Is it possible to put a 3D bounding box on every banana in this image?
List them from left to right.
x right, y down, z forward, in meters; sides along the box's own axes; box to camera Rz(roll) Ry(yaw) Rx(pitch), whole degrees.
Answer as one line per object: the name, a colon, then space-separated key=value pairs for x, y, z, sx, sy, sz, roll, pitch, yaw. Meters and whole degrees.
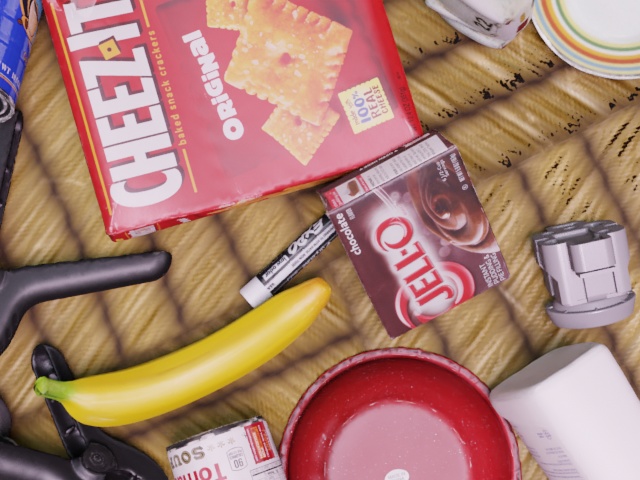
banana: x=-0.082 y=0.080 z=0.698 sx=0.197 sy=0.070 sz=0.037 roll=-21 pitch=67 yaw=-12

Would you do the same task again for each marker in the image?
marker: x=-0.005 y=0.001 z=0.729 sx=0.121 sy=0.020 sz=0.020 roll=-43 pitch=80 yaw=-2

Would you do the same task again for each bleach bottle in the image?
bleach bottle: x=0.204 y=0.185 z=0.651 sx=0.068 sy=0.103 sz=0.251 roll=-31 pitch=86 yaw=-10

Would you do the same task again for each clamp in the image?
clamp: x=-0.215 y=0.029 z=0.716 sx=0.164 sy=0.036 sz=0.209 roll=36 pitch=70 yaw=9
clamp: x=-0.152 y=0.142 z=0.696 sx=0.171 sy=0.120 sz=0.039 roll=37 pitch=130 yaw=-8

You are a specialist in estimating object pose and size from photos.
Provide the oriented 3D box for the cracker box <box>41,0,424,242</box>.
cracker box: x=-0.056 y=-0.105 z=0.699 sx=0.213 sy=0.072 sz=0.164 roll=-16 pitch=88 yaw=-8

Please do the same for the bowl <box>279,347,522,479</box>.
bowl: x=0.050 y=0.148 z=0.683 sx=0.162 sy=0.055 sz=0.162 roll=-1 pitch=81 yaw=5

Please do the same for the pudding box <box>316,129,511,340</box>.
pudding box: x=0.061 y=-0.002 z=0.685 sx=0.090 sy=0.039 sz=0.113 roll=-28 pitch=119 yaw=-1

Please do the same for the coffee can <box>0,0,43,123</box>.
coffee can: x=-0.240 y=-0.163 z=0.723 sx=0.103 sy=0.103 sz=0.140 roll=9 pitch=73 yaw=6

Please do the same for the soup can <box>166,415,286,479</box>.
soup can: x=-0.052 y=0.170 z=0.681 sx=0.068 sy=0.068 sz=0.102 roll=-19 pitch=80 yaw=2
